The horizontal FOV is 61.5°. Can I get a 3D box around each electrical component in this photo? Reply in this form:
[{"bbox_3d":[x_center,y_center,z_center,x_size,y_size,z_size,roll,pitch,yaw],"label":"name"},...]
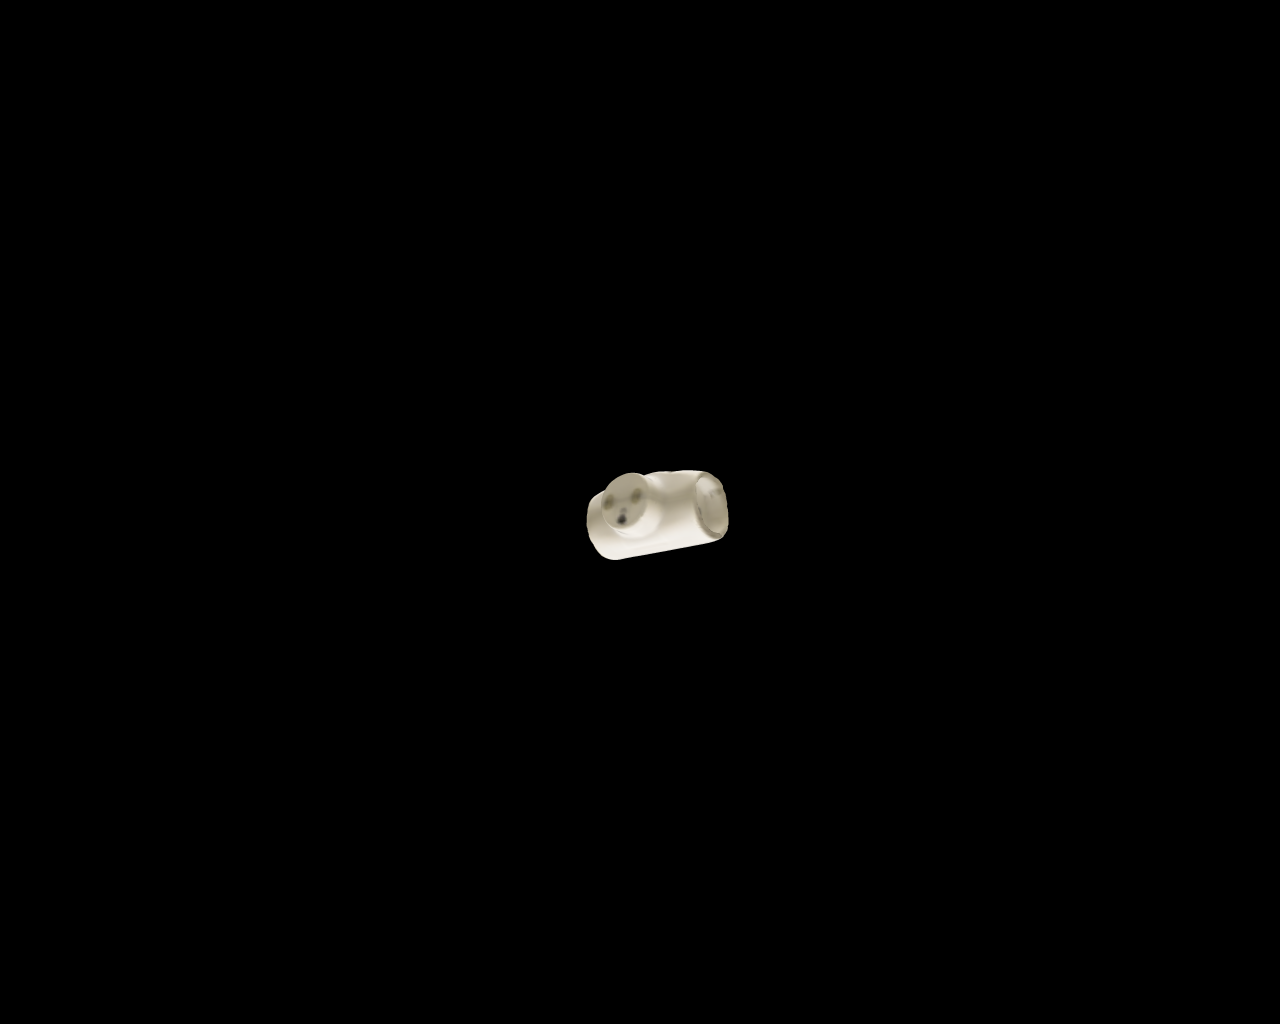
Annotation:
[{"bbox_3d":[0.001,-0.003,0.650,0.077,0.043,0.079,-12,-23,31],"label":"electrical component"}]
